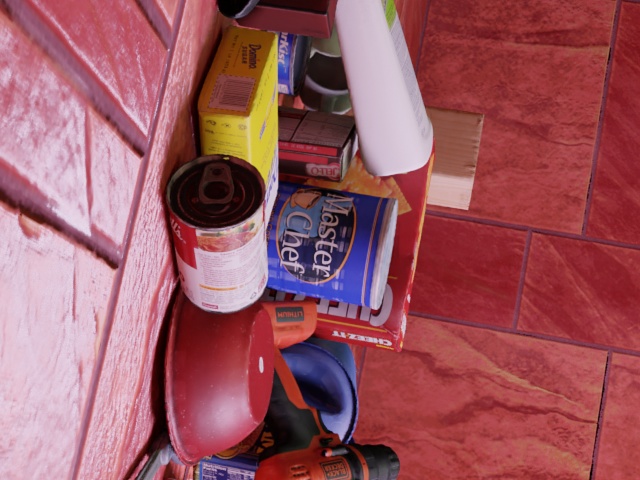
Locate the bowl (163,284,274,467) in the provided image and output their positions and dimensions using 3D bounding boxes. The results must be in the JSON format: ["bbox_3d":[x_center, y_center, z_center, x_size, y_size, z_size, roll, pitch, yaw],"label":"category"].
[{"bbox_3d":[-0.072,0.098,0.842,0.162,0.055,0.162,2,90,-80],"label":"bowl"}]

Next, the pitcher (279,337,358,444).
[{"bbox_3d":[-0.014,0.169,1.169,0.242,0.145,0.149,-31,130,-84],"label":"pitcher"}]

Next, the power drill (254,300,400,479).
[{"bbox_3d":[-0.010,0.148,0.964,0.184,0.057,0.188,5,58,-53],"label":"power drill"}]

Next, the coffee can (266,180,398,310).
[{"bbox_3d":[-0.006,0.001,0.975,0.102,0.140,0.103,10,89,-83],"label":"coffee can"}]

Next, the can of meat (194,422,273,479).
[{"bbox_3d":[-0.065,0.192,1.003,0.102,0.084,0.057,-70,167,-54],"label":"can of meat"}]

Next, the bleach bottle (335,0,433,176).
[{"bbox_3d":[0.043,-0.188,0.948,0.102,0.068,0.251,-80,157,-59],"label":"bleach bottle"}]

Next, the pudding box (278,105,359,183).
[{"bbox_3d":[-0.013,-0.091,1.003,0.113,0.090,0.039,-65,163,-64],"label":"pudding box"}]

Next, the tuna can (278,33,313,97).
[{"bbox_3d":[-0.031,-0.175,0.971,0.086,0.034,0.086,10,89,-83],"label":"tuna can"}]

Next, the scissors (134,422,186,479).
[{"bbox_3d":[-0.118,0.171,0.821,0.201,0.016,0.096,-71,164,-54],"label":"scissors"}]

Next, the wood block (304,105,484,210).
[{"bbox_3d":[0.082,-0.107,1.255,0.090,0.206,0.091,79,22,-70],"label":"wood block"}]

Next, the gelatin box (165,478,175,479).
[{"bbox_3d":[-0.117,0.246,0.882,0.089,0.030,0.073,85,16,-61],"label":"gelatin box"}]

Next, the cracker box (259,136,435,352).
[{"bbox_3d":[0.020,-0.009,1.082,0.072,0.164,0.213,68,32,-72],"label":"cracker box"}]

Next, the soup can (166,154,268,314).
[{"bbox_3d":[-0.071,-0.003,0.760,0.102,0.068,0.068,91,12,-52],"label":"soup can"}]

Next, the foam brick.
[{"bbox_3d":[-0.026,-0.192,0.819,0.053,0.078,0.051,67,33,-80],"label":"foam brick"}]

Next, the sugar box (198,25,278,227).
[{"bbox_3d":[-0.061,-0.069,0.836,0.176,0.048,0.093,89,13,-52],"label":"sugar box"}]

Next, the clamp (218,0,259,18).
[{"bbox_3d":[-0.013,-0.238,0.739,0.171,0.039,0.120,-43,162,-11],"label":"clamp"}]
